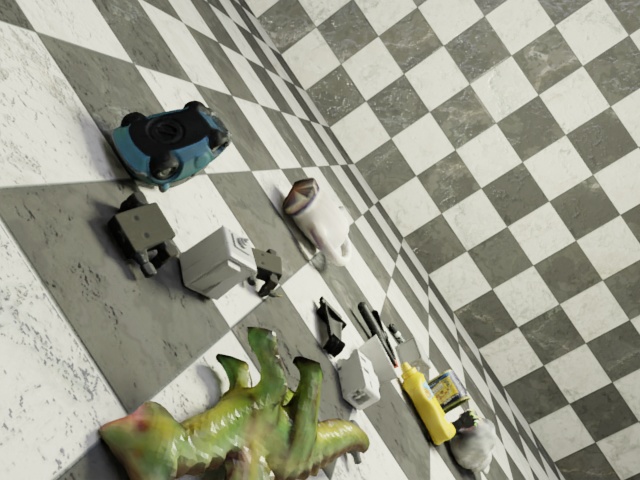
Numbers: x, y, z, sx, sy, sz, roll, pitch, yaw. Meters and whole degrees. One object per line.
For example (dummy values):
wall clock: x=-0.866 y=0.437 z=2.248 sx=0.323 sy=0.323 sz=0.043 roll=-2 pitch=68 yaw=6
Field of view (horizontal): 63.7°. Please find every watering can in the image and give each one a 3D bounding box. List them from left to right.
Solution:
watering can: x=0.004 y=-0.066 z=1.318 sx=0.222 sy=0.103 sz=0.355 roll=50 pitch=17 yaw=-21

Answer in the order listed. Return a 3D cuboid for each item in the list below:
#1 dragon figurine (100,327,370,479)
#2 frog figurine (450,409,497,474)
dragon figurine: x=-0.048 y=0.251 z=0.553 sx=0.404 sy=0.121 sz=0.249 roll=44 pitch=35 yaw=-33
frog figurine: x=0.394 y=0.525 z=1.292 sx=0.139 sy=0.121 sz=0.159 roll=-29 pitch=95 yaw=-43
